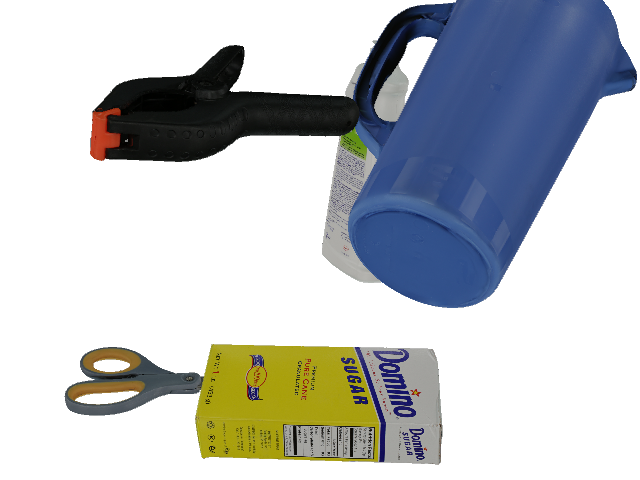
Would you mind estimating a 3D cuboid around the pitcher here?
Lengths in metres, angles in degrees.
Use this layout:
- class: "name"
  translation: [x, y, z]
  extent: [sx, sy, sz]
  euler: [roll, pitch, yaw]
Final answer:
- class: "pitcher"
  translation: [0.105, -0.077, 0.757]
  extent: [0.145, 0.242, 0.149]
  euler: [46, -36, -22]

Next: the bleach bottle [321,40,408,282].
- class: "bleach bottle"
  translation: [0.058, -0.088, 1.157]
  extent: [0.067, 0.251, 0.103]
  euler: [-6, 24, -32]

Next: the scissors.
- class: "scissors"
  translation: [-0.130, 0.118, 0.960]
  extent: [0.201, 0.016, 0.096]
  euler: [-8, 31, -18]

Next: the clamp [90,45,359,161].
- class: "clamp"
  translation: [-0.074, -0.086, 0.658]
  extent: [0.171, 0.039, 0.120]
  euler: [-12, 30, -37]

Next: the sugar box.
- class: "sugar box"
  translation: [0.001, 0.120, 0.796]
  extent: [0.176, 0.048, 0.093]
  euler: [-2, 31, 4]
